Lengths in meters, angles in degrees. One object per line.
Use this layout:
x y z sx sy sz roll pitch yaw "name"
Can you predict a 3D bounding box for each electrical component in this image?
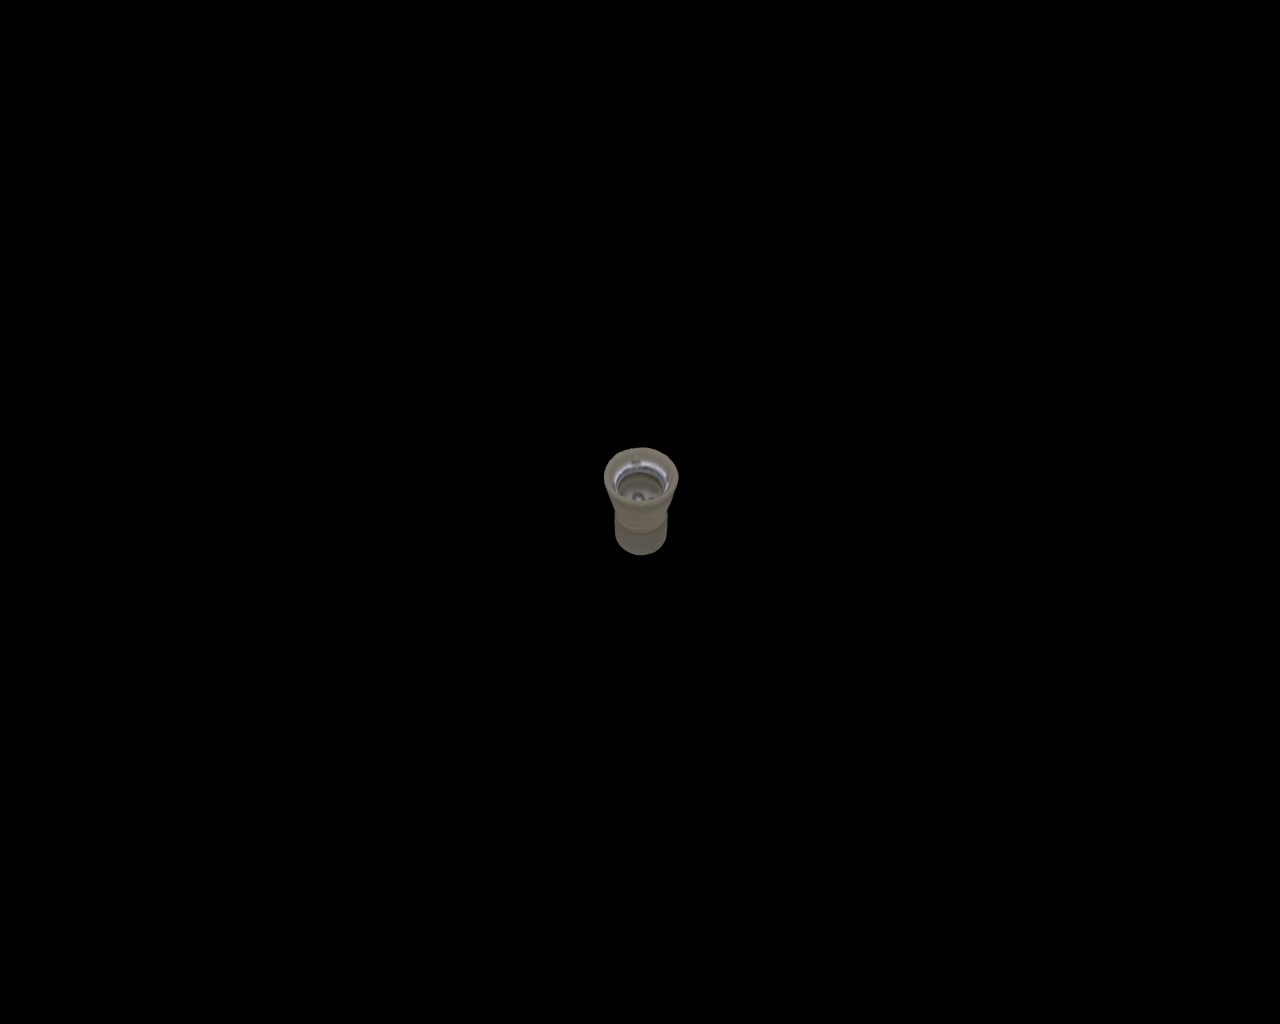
0.001 -0.003 0.650 0.044 0.044 0.065 0 -37 0 "electrical component"
